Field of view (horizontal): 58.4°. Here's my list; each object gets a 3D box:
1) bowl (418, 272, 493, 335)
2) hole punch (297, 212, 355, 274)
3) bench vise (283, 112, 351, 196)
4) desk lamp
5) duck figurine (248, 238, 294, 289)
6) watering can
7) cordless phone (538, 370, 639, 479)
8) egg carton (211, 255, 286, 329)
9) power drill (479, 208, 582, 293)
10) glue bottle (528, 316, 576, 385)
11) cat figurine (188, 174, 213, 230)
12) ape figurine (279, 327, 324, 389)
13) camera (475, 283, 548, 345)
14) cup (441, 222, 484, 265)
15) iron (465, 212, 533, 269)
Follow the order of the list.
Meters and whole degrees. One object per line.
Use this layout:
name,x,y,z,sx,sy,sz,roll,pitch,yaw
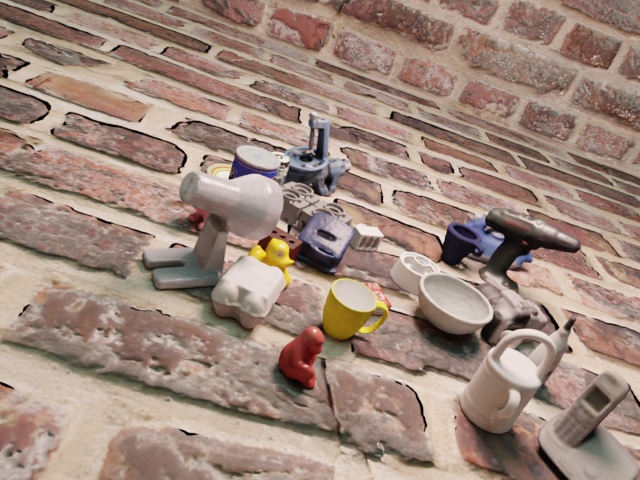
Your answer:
bowl,0.273,0.146,1.207,0.167,0.075,0.167,17,29,-9
hole punch,0.011,0.004,1.247,0.108,0.091,0.101,27,29,8
bench vise,-0.007,-0.231,1.501,0.121,0.220,0.208,40,33,29
desk lamp,-0.188,-0.025,1.026,0.204,0.213,0.117,-2,37,-38
duck figurine,-0.093,0.036,1.124,0.104,0.086,0.078,37,32,26
watering can,0.324,0.224,0.983,0.101,0.194,0.172,13,30,-17
cordless phone,0.459,0.316,0.930,0.094,0.185,0.147,-2,36,-37
egg carton,-0.126,0.089,1.026,0.107,0.069,0.150,24,28,3
power drill,0.497,0.030,1.423,0.229,0.208,0.076,37,32,25
glue bottle,0.447,0.215,1.108,0.078,0.173,0.037,-1,36,-36
cat figurine,-0.223,-0.082,1.200,0.067,0.118,0.128,40,33,29
ape figurine,-0.022,0.180,0.921,0.076,0.092,0.078,30,29,14
camera,0.409,0.151,1.266,0.144,0.101,0.136,4,33,-30
cup,0.359,0.024,1.455,0.092,0.095,0.117,-3,37,-39
iron,0.473,-0.017,1.559,0.259,0.141,0.118,11,30,-20
